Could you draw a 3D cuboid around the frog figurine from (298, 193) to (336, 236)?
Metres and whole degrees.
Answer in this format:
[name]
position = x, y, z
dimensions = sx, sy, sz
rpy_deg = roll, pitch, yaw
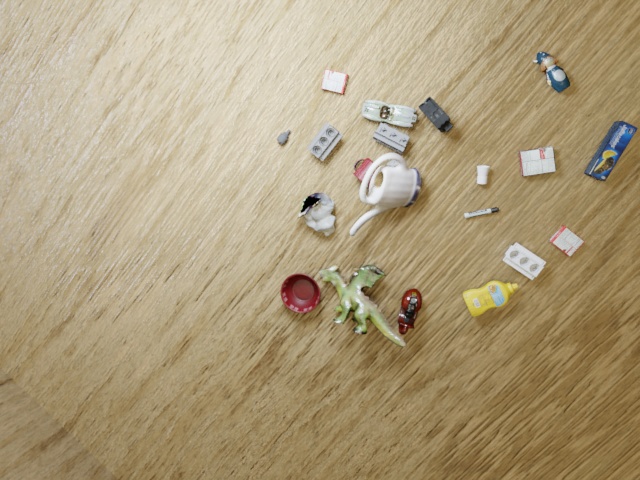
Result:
[frog figurine]
position = 0.006, -0.099, 1.961
dimensions = 0.137, 0.125, 0.157
rpy_deg = -46, 123, 7

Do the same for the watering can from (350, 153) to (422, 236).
[watering can]
position = 0.237, -0.157, 1.857
dimensions = 0.224, 0.106, 0.340
rpy_deg = 3, 124, -24

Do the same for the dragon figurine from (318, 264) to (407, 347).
[dragon figurine]
position = 0.168, 0.212, 1.924
dimensions = 0.412, 0.122, 0.241
rpy_deg = 20, 97, 24
